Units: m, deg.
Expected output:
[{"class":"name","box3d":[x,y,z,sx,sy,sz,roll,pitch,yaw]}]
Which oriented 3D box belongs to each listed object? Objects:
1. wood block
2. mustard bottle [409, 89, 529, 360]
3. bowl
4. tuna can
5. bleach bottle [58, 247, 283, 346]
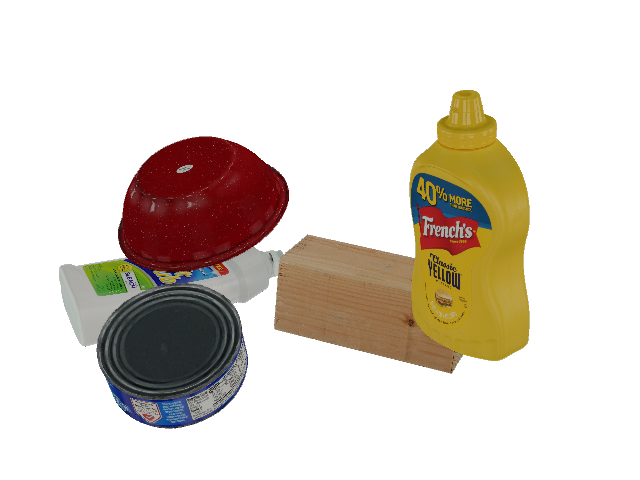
[{"class":"wood block","box3d":[0.062,0.068,1.183,0.206,0.091,0.090,13,23,18]},{"class":"mustard bottle","box3d":[0.106,-0.014,0.764,0.058,0.192,0.096,-22,31,-31]},{"class":"bowl","box3d":[-0.112,-0.044,0.949,0.162,0.055,0.162,-11,38,8]},{"class":"tuna can","box3d":[-0.087,0.068,0.633,0.086,0.086,0.034,0,-44,8]},{"class":"bleach bottle","box3d":[-0.163,0.047,1.221,0.250,0.068,0.103,-13,36,-20]}]
